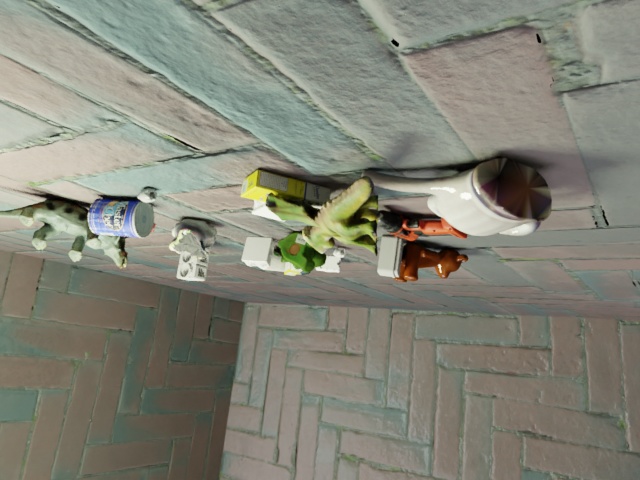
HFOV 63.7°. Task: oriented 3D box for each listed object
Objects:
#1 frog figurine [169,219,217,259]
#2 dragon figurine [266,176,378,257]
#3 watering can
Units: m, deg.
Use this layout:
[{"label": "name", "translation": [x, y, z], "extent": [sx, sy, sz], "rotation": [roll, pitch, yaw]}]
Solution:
[{"label": "frog figurine", "translation": [-0.384, -0.020, 1.593], "extent": [0.137, 0.121, 0.162], "rotation": [-3, -158, 4]}, {"label": "dragon figurine", "translation": [0.003, -0.053, 1.051], "extent": [0.243, 0.124, 0.403], "rotation": [5, 160, 11]}, {"label": "watering can", "translation": [0.262, -0.082, 0.943], "extent": [0.347, 0.105, 0.222], "rotation": [19, 164, -10]}]
